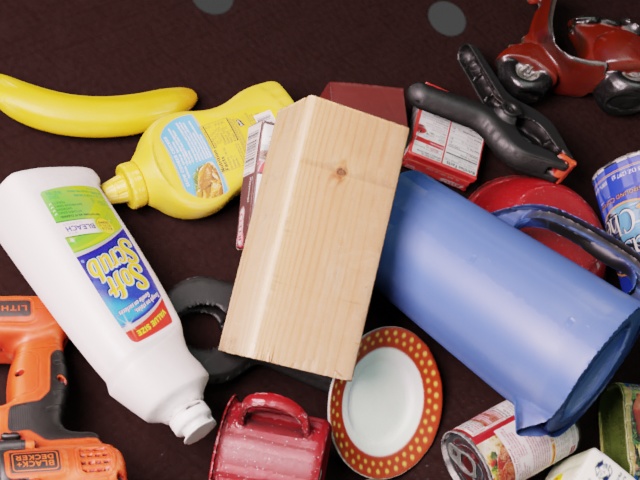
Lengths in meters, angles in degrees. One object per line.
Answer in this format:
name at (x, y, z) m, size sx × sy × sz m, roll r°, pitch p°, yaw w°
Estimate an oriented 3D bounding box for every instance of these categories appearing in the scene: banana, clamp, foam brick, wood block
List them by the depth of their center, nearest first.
wood block at (-0.005, 0.001, 0.857) m, size 0.090 × 0.090 × 0.206 m, roll 16°, pitch 83°, yaw -18°
clamp at (-0.066, 0.063, 0.915) m, size 0.209 × 0.036 × 0.164 m, roll 0°, pitch 67°, yaw -21°
banana at (-0.208, -0.122, 0.949) m, size 0.197 × 0.037 × 0.069 m, roll 9°, pitch 66°, yaw -14°
foam brick at (0.039, -0.113, 1.012) m, size 0.078 × 0.053 × 0.051 m, roll 3°, pitch 68°, yaw -16°
clamp at (0.164, -0.114, 1.018) m, size 0.120 × 0.039 × 0.171 m, roll -33°, pitch 70°, yaw -35°

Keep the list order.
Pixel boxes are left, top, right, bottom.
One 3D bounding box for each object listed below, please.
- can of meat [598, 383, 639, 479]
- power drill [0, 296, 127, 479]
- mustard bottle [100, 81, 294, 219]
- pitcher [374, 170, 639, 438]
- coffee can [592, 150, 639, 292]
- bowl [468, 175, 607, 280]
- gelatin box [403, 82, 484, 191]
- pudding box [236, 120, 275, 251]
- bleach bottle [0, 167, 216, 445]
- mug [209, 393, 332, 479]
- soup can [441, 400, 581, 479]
can of meat at (0.303, 0.182, 0.969) m, size 0.084 × 0.057 × 0.102 m, roll 7°, pitch 66°, yaw -12°
power drill at (-0.244, 0.124, 0.780) m, size 0.184 × 0.057 × 0.188 m, roll 2°, pitch 43°, yaw -24°
mustard bottle at (-0.104, -0.071, 0.947) m, size 0.191 × 0.058 × 0.096 m, roll -22°, pitch 81°, yaw -24°
pitcher at (0.150, 0.038, 0.908) m, size 0.243 × 0.145 × 0.149 m, roll 37°, pitch 28°, yaw 25°
coffee can at (0.330, -0.006, 1.028) m, size 0.102 × 0.103 × 0.140 m, roll -3°, pitch 69°, yaw -18°
bowl at (0.214, 0.001, 1.017) m, size 0.162 × 0.055 × 0.162 m, roll 6°, pitch 67°, yaw -15°
gelatin box at (0.122, -0.101, 1.045) m, size 0.073 × 0.030 × 0.089 m, roll 21°, pitch 63°, yaw -9°
pudding box at (-0.021, -0.041, 0.924) m, size 0.090 × 0.039 × 0.113 m, roll 9°, pitch 83°, yaw -21°
bleach bottle at (-0.157, 0.051, 0.830) m, size 0.251 × 0.068 × 0.102 m, roll 50°, pitch 29°, yaw 22°
mug at (-0.036, 0.164, 0.828) m, size 0.081 × 0.117 × 0.093 m, roll 10°, pitch 34°, yaw 6°
soup can at (0.165, 0.175, 0.922) m, size 0.102 × 0.069 × 0.068 m, roll -23°, pitch 76°, yaw -24°
